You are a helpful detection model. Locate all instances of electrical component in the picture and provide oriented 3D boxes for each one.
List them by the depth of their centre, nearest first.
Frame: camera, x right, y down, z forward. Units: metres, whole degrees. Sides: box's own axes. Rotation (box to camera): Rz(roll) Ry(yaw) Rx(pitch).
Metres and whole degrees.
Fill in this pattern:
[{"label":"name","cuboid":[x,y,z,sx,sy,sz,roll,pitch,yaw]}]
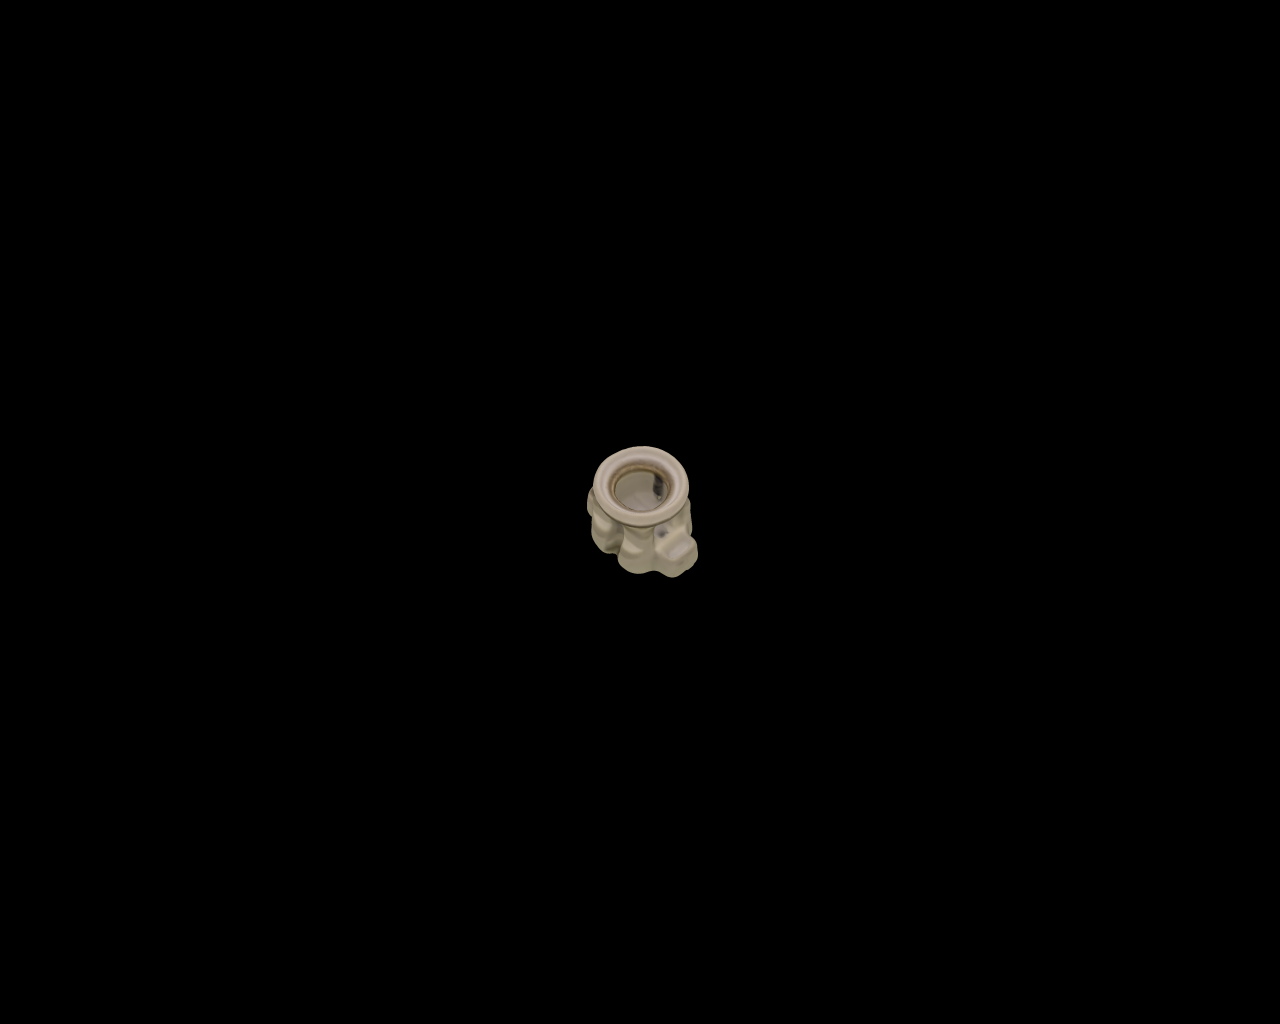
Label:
[{"label":"electrical component","cuboid":[0.001,-0.003,0.650,0.058,0.056,0.078,-39,63,-25]}]
